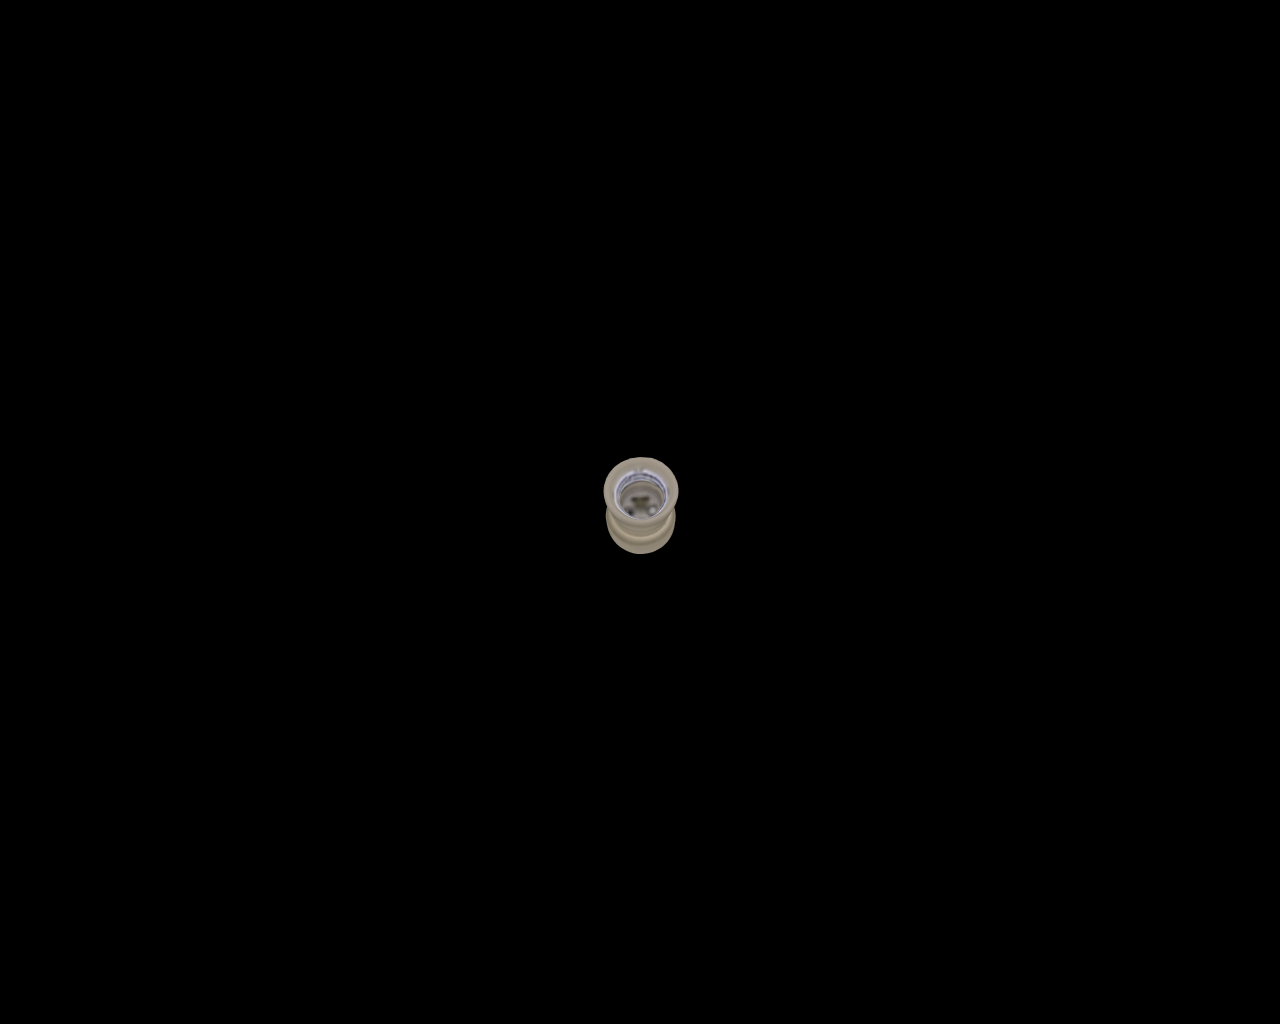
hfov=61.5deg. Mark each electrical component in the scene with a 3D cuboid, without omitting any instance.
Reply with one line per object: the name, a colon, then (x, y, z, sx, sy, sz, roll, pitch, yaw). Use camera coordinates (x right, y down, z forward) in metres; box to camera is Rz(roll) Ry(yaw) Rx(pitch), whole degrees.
electrical component: (0.001, -0.003, 0.650, 0.045, 0.045, 0.055, 0, -24, 0)
